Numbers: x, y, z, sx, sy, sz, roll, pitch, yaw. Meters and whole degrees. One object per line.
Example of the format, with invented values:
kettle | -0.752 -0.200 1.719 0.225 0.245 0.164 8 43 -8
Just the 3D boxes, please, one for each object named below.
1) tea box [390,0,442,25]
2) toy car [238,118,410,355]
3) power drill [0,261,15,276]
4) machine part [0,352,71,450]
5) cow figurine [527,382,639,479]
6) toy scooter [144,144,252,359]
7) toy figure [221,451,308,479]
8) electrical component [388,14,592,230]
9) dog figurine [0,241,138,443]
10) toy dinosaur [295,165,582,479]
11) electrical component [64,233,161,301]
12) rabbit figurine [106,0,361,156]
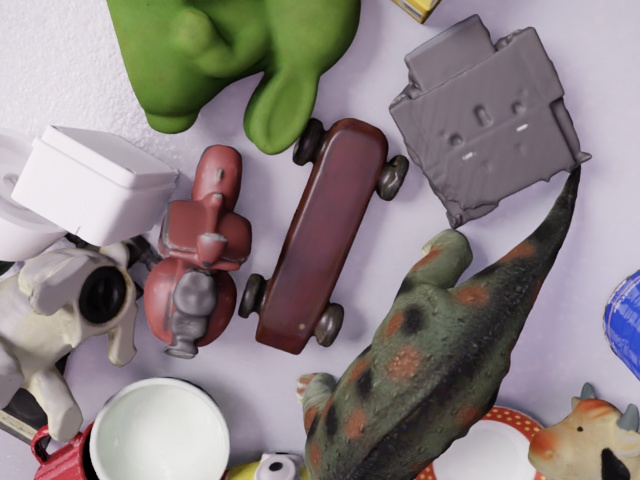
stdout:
tea box | 0.025 -0.225 0.355 0.169 0.098 0.068 37 108 -5
toy car | -0.001 -0.001 0.444 0.089 0.053 0.202 19 103 -9
power drill | -0.393 0.007 0.492 0.207 0.086 0.231 -3 103 16
machine part | -0.282 0.145 0.532 0.084 0.039 0.138 27 109 8
cow figurine | 0.264 0.202 0.444 0.195 0.085 0.127 21 89 -7
toy scooter | -0.093 0.021 0.417 0.075 0.135 0.183 12 107 -16
toy figure | -0.083 0.259 0.515 0.180 0.082 0.089 -20 113 8
electrical component | 0.117 -0.092 0.401 0.115 0.058 0.134 -30 100 12
dog figurine | -0.266 0.064 0.455 0.191 0.172 0.121 10 137 26
toy dinosaur | 0.067 0.114 0.396 0.131 0.192 0.404 30 108 -4
electrical component | -0.188 0.010 0.488 0.063 0.021 0.094 -43 95 16
rabbit figurine | -0.050 -0.141 0.383 0.170 0.121 0.158 -10 108 -5
